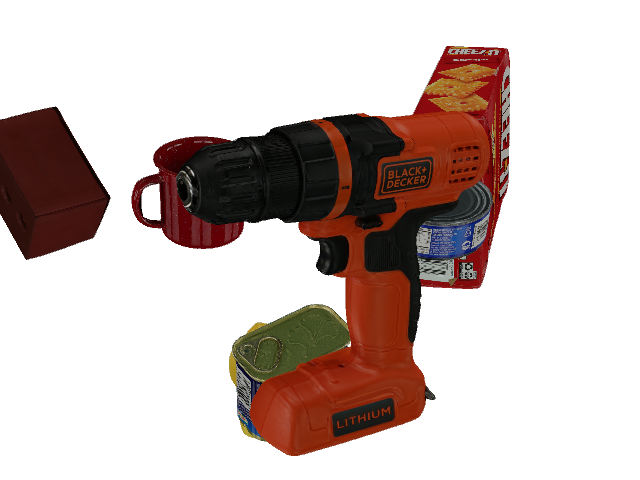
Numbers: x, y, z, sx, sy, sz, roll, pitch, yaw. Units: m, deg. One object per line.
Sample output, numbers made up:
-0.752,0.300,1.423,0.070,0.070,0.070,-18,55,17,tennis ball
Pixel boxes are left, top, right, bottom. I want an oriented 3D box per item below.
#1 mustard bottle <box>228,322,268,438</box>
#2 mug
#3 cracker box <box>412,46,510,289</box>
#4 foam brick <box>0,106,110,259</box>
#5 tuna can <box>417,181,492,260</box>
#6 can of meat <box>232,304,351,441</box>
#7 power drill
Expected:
-0.058,0.155,1.260,0.096,0.058,0.192,-8,30,-9,mustard bottle
-0.125,-0.042,1.027,0.117,0.081,0.093,-13,34,-26,mug
0.135,-0.075,1.000,0.072,0.164,0.213,4,27,14,cracker box
-0.180,-0.037,0.688,0.051,0.078,0.053,-21,-22,-34,foam brick
0.082,-0.021,0.787,0.086,0.034,0.086,2,32,-2,tuna can
-0.025,0.116,0.921,0.101,0.084,0.057,-24,48,-28,can of meat
0.005,0.023,0.585,0.184,0.188,0.057,-10,30,-30,power drill
